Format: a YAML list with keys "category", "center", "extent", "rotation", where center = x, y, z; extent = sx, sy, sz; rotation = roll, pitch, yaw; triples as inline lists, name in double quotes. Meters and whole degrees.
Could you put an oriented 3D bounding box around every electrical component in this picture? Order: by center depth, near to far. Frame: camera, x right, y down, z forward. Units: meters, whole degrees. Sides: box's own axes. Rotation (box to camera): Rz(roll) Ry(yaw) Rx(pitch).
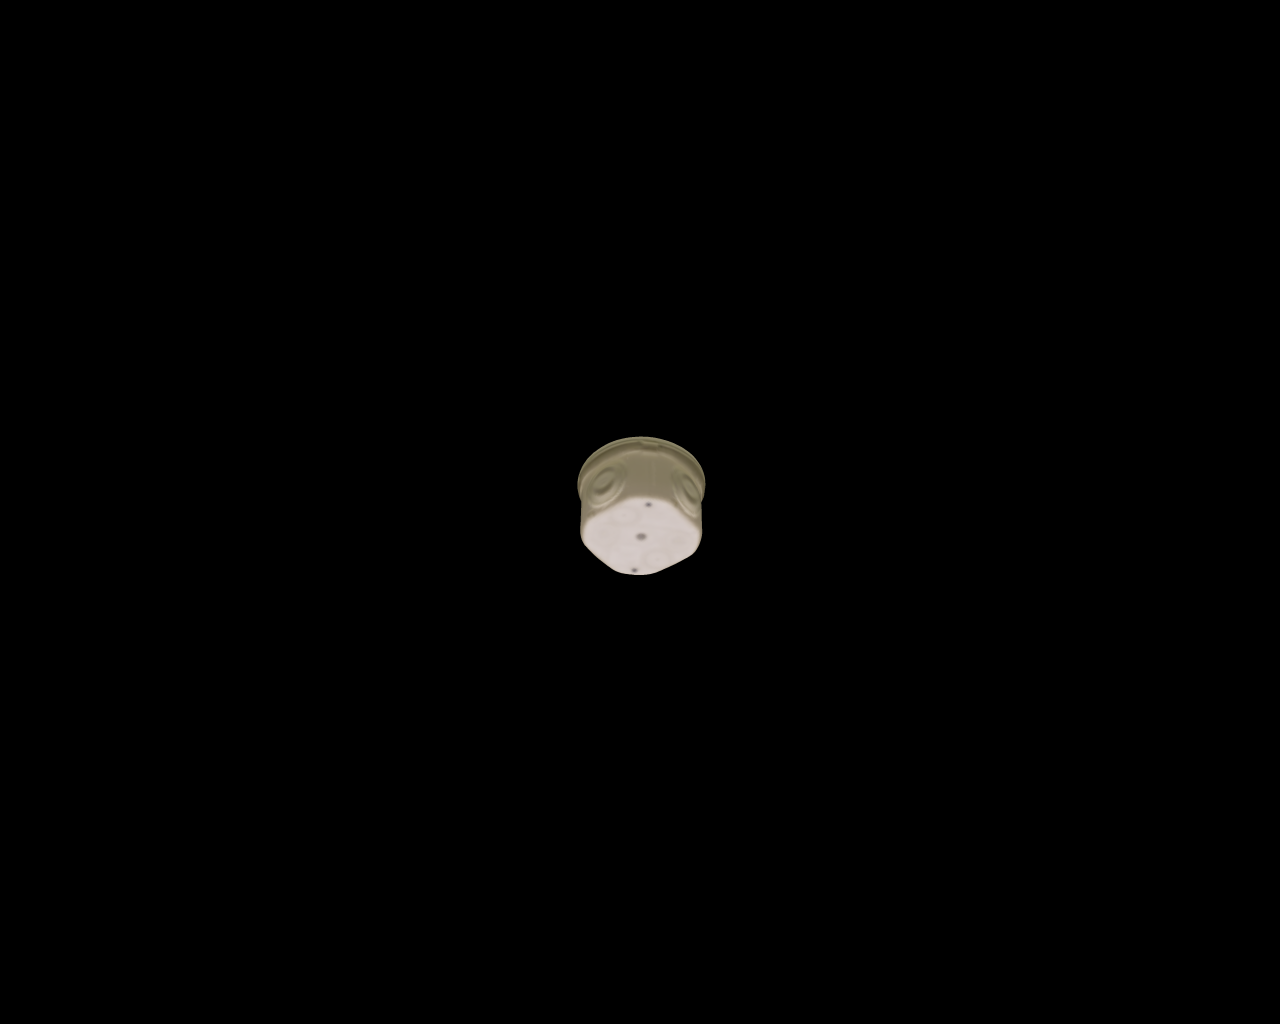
- category: "electrical component"
  center: [0.001, -0.003, 0.650]
  extent: [0.080, 0.051, 0.080]
  rotation: [0, -43, 0]
